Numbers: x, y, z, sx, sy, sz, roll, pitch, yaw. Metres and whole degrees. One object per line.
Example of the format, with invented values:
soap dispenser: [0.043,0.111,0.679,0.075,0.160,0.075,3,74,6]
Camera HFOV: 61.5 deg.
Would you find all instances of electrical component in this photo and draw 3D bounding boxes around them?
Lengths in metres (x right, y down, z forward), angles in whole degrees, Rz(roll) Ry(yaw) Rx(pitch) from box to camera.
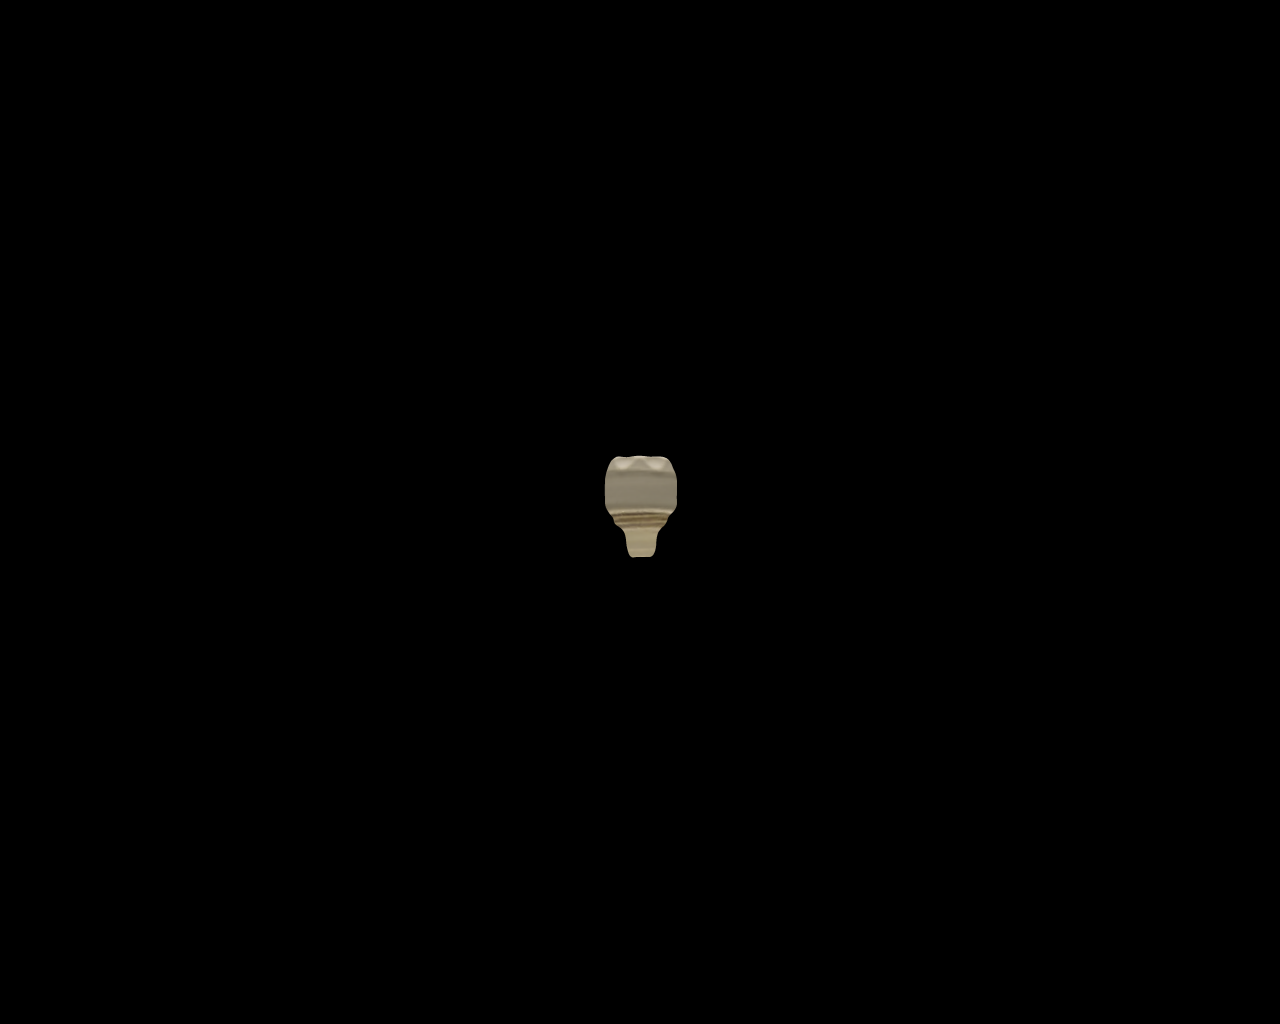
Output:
electrical component: [0.001,-0.003,0.650,0.043,0.062,0.043,0,-2,0]
